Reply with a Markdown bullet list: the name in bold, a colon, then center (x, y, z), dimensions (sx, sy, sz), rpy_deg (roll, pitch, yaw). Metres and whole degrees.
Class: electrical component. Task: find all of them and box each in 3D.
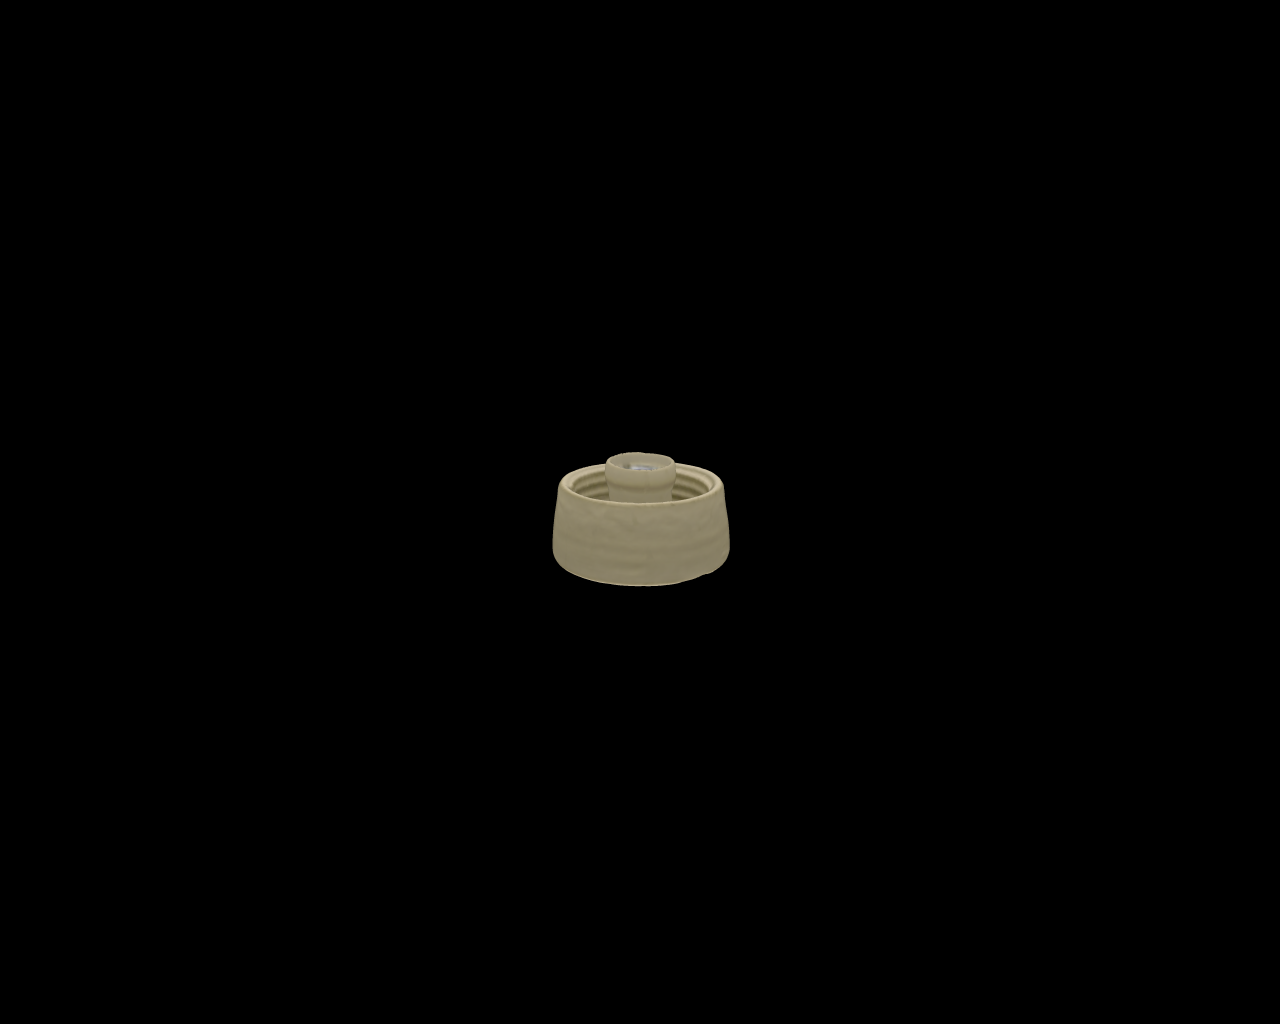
- **electrical component**: center (0.001, -0.003, 0.650), dimensions (0.108, 0.060, 0.108), rpy_deg (0, 18, 0)
